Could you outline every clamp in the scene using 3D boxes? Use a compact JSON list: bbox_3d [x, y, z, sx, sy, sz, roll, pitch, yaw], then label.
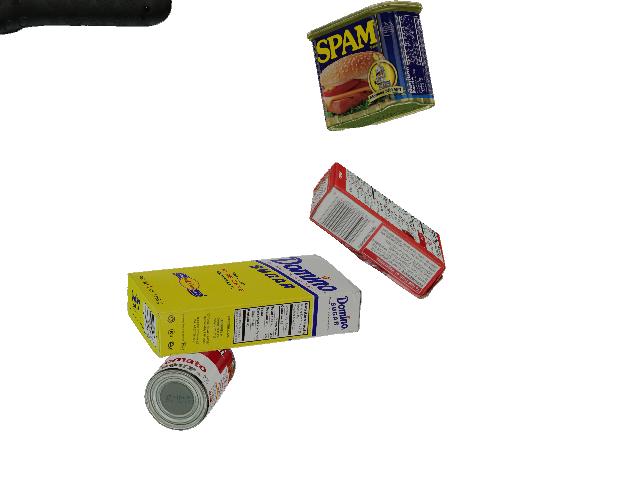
[{"bbox_3d":[-0.177,-0.140,0.602,0.171,0.039,0.120,-7,23,-14],"label":"clamp"}]

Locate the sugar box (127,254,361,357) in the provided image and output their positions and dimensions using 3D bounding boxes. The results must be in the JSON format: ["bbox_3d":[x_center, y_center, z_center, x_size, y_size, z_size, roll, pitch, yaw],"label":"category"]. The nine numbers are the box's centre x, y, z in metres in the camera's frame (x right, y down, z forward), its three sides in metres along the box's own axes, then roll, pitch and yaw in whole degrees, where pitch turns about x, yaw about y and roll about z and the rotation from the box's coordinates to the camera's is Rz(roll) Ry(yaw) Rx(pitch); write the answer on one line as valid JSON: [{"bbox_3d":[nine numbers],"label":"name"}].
[{"bbox_3d":[-0.064,0.051,0.891,0.176,0.048,0.093,-8,23,-23],"label":"sugar box"}]

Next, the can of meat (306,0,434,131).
[{"bbox_3d":[0.042,-0.142,0.884,0.057,0.084,0.102,-8,-3,-45],"label":"can of meat"}]

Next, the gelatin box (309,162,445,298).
[{"bbox_3d":[0.036,-0.007,0.680,0.089,0.030,0.073,36,14,-8],"label":"gelatin box"}]

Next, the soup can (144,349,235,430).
[{"bbox_3d":[-0.133,0.144,1.094,0.068,0.068,0.102,0,15,11],"label":"soup can"}]
